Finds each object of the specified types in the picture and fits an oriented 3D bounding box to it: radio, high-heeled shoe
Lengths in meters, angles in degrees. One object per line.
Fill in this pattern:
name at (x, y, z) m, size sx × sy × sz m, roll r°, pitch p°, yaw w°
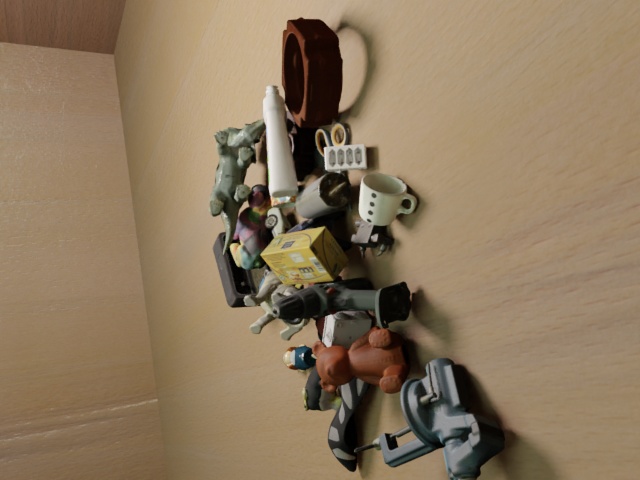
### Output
radio at (-0.224, 0.081, 1.565) m, size 0.073 × 0.131 × 0.230 m, roll -56°, pitch 46°, yaw 48°
high-heeled shoe at (0.084, 0.383, 1.159) m, size 0.145 × 0.086 × 0.248 m, roll -15°, pitch 98°, yaw 29°

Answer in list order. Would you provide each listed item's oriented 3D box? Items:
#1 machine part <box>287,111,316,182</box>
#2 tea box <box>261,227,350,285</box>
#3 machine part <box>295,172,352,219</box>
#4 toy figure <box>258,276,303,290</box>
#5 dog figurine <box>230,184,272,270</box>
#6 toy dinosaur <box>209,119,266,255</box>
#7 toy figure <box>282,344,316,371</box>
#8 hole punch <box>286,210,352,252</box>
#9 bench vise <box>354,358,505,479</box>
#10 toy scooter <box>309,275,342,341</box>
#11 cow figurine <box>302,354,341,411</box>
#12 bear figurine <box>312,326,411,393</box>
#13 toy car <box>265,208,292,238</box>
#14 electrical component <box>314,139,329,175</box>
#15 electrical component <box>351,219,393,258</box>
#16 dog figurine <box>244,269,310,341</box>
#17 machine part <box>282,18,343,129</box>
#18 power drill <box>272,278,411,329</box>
machine part at (-0.065, -0.232, 1.336) m, size 0.179 × 0.056 × 0.179 m, roll 7°, pitch 98°, yaw 59°
tea box at (-0.034, 0.036, 1.130) m, size 0.170 × 0.068 × 0.098 m, roll -7°, pitch 125°, yaw 48°
machine part at (0.005, -0.094, 1.183) m, size 0.243 × 0.079 × 0.079 m, roll 158°, pitch 106°, yaw -69°
toy figure at (-0.112, 0.143, 1.421) m, size 0.180 × 0.089 × 0.082 m, roll 25°, pitch 120°, yaw 54°
dog figurine at (-0.169, -0.044, 1.482) m, size 0.219 × 0.108 × 0.192 m, roll -54°, pitch 42°, yaw 44°
toy dinosaur at (-0.239, -0.159, 1.467) m, size 0.192 × 0.131 × 0.404 m, roll 127°, pitch 155°, yaw -84°
toy figure at (-0.059, 0.302, 1.382) m, size 0.154 × 0.058 × 0.064 m, roll -25°, pitch 33°, yaw 60°
hole punch at (-0.002, -0.004, 1.201) m, size 0.142 × 0.116 × 0.092 m, roll -23°, pitch 81°, yaw 59°
bench vise at (0.181, 0.323, 0.887) m, size 0.240 × 0.128 × 0.224 m, roll -40°, pitch 49°, yaw 34°
toy scooter at (0.023, 0.139, 1.207) m, size 0.184 × 0.075 × 0.135 m, roll 63°, pitch 143°, yaw 42°
cow figurine at (0.007, 0.312, 1.227) m, size 0.068 × 0.098 × 0.167 m, roll -141°, pitch 54°, yaw -60°
bear figurine at (0.067, 0.233, 1.023) m, size 0.196 × 0.132 × 0.120 m, roll -13°, pitch 83°, yaw 19°
toy car at (-0.089, 0.007, 1.381) m, size 0.202 × 0.056 × 0.073 m, roll 68°, pitch -171°, yaw 28°
electrical component at (0.007, -0.186, 1.248) m, size 0.063 × 0.021 × 0.094 m, roll 10°, pitch 102°, yaw 59°
electrical component at (0.103, -0.007, 1.085) m, size 0.102 × 0.045 × 0.078 m, roll -12°, pitch 55°, yaw 57°
dog figurine at (-0.071, 0.127, 1.247) m, size 0.190 × 0.172 × 0.121 m, roll -57°, pitch -26°, yaw -59°
machine part at (-0.019, -0.363, 1.172) m, size 0.202 × 0.087 × 0.200 m, roll -119°, pitch 25°, yaw -47°
power drill at (0.053, 0.122, 1.023) m, size 0.207 × 0.232 × 0.086 m, roll -9°, pitch 90°, yaw 43°
